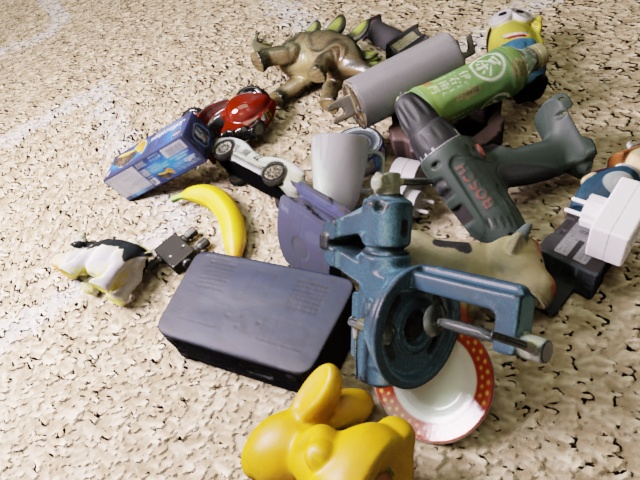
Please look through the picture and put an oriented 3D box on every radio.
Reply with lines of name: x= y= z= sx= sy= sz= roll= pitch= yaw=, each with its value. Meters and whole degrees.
radio: x=-0.074 y=0.097 z=0.656 sx=0.230 sy=0.073 sz=0.131 roll=8 pitch=55 yaw=26

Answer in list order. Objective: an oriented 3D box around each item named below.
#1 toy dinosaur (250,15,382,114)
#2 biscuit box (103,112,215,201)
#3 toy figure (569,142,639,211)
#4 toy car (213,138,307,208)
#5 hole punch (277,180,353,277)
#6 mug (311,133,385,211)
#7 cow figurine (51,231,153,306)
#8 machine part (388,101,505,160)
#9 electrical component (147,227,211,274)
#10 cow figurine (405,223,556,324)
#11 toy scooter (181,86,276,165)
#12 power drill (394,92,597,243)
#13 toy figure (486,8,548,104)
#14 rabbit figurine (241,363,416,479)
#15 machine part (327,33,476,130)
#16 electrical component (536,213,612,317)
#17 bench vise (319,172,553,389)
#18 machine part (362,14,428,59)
toy dinosaur: x=-0.020 y=-0.332 z=0.987 sx=0.198 sy=0.104 sz=0.472 roll=-40 pitch=46 yaw=-24
biscuit box: x=-0.262 y=-0.132 z=0.874 sx=0.203 sy=0.059 sz=0.063 roll=-19 pitch=44 yaw=31
toy figure: x=0.374 y=-0.073 z=0.661 sx=0.154 sy=0.064 sz=0.058 roll=-40 pitch=13 yaw=-13
toy car: x=-0.093 y=-0.105 z=0.830 sx=0.202 sy=0.073 sz=0.056 roll=29 pitch=68 yaw=35
hole punch: x=-0.001 y=-0.002 z=0.691 sx=0.092 sy=0.115 sz=0.142 roll=-45 pitch=51 yaw=-10
mug: x=0.036 y=-0.091 z=0.764 sx=0.109 sy=0.107 sz=0.081 roll=6 pitch=2 yaw=-18
cow figurine: x=-0.325 y=0.029 z=0.793 sx=0.168 sy=0.068 sz=0.098 roll=15 pitch=61 yaw=34
machine part: x=0.189 y=-0.171 z=0.806 sx=0.179 sy=0.056 sz=0.179 roll=-9 pitch=50 yaw=10
electrical component: x=-0.212 y=0.021 z=0.797 sx=0.094 sy=0.021 sz=0.063 roll=-41 pitch=51 yaw=-17
cow figurine: x=0.163 y=0.036 z=0.607 sx=0.195 sy=0.085 sz=0.127 roll=15 pitch=78 yaw=30
toy scooter: x=-0.163 y=-0.190 z=0.927 sx=0.184 sy=0.075 sz=0.135 roll=-13 pitch=49 yaw=12
power drill: x=0.227 y=-0.116 z=0.679 sx=0.207 sy=0.086 sz=0.232 roll=-22 pitch=79 yaw=-19
toy figure: x=0.307 y=-0.289 z=0.851 sx=0.082 sy=0.089 sz=0.180 roll=6 pitch=58 yaw=-13
rabbit figurine: x=-0.004 y=0.204 z=0.517 sx=0.173 sy=0.121 sz=0.162 roll=-3 pitch=54 yaw=41
machine part: x=0.123 y=-0.233 z=0.789 sx=0.243 sy=0.079 sz=0.079 roll=-28 pitch=48 yaw=-7
electrical component: x=0.284 y=0.028 z=0.611 sx=0.119 sy=0.047 sz=0.075 roll=-40 pitch=50 yaw=-18
bench vise: x=0.102 y=0.047 z=0.501 sx=0.241 sy=0.129 sz=0.223 roll=12 pitch=93 yaw=51
machine part: x=0.135 y=-0.384 z=1.017 sx=0.084 sy=0.039 sz=0.139 roll=-42 pitch=52 yaw=-7
